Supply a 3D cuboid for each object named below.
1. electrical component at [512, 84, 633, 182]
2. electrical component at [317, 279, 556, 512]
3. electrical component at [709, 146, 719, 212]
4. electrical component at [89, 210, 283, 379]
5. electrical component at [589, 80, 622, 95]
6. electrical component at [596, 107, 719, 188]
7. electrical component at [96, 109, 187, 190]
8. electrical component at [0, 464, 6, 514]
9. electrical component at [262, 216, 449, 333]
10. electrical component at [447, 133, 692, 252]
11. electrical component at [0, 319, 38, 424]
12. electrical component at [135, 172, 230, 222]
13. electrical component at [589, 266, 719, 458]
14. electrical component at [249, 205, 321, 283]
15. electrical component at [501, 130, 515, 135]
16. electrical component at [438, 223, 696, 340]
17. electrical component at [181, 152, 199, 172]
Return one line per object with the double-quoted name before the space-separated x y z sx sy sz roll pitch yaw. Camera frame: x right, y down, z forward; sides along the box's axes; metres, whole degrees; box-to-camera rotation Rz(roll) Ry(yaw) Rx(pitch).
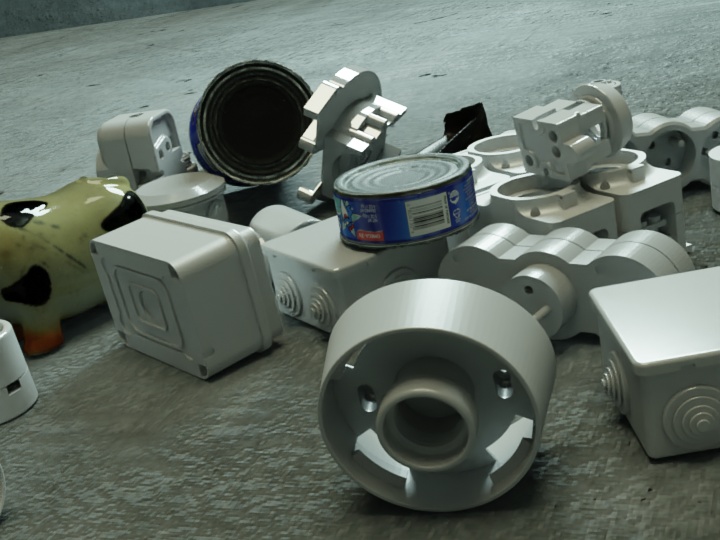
"electrical component" 0.131 -0.084 0.655 0.055 0.048 0.066 -27 24 -21
"electrical component" 0.032 0.050 0.450 0.099 0.099 0.064 -5 26 14
"electrical component" 0.301 -0.084 0.707 0.138 0.073 0.052 -9 20 6
"electrical component" -0.106 0.011 0.653 0.057 0.078 0.113 -28 26 -33
"electrical component" 0.197 -0.121 0.875 0.044 0.065 0.044 -10 20 3
"electrical component" 0.208 -0.089 0.784 0.138 0.052 0.073 -7 19 -13
"electrical component" -0.191 -0.088 0.940 0.059 0.095 0.053 -4 21 17
"electrical component" -0.217 0.110 0.487 0.077 0.044 0.079 -2 21 23
"electrical component" 0.000 0.000 0.669 0.100 0.048 0.100 -22 23 -29
"electrical component" 0.109 -0.042 0.711 0.105 0.060 0.186 -21 22 -26
"electrical component" -0.221 0.060 0.623 0.055 0.047 0.055 -10 20 3
"electrical component" -0.144 -0.045 0.866 0.080 0.051 0.080 -10 20 3
"electrical component" 0.158 0.038 0.482 0.100 0.048 0.099 -10 20 2
"electrical component" -0.062 -0.011 0.740 0.079 0.043 0.077 -27 20 -16
"electrical component" 0.155 -0.088 0.839 0.079 0.043 0.077 -21 23 -26
"electrical component" 0.100 0.013 0.575 0.138 0.052 0.074 5 25 38
"electrical component" -0.171 -0.093 0.993 0.048 0.062 0.048 -10 20 4
